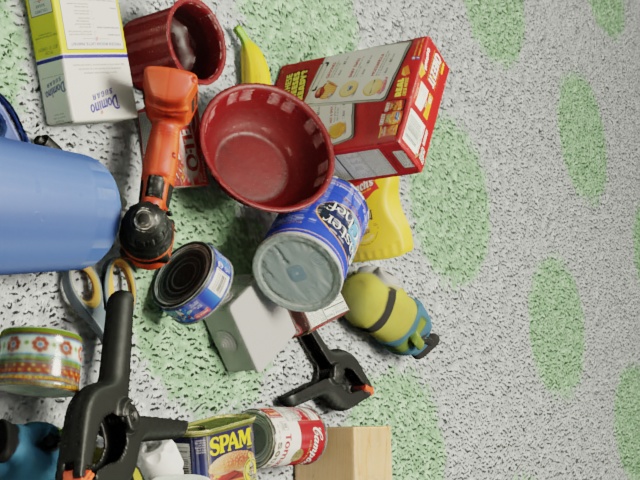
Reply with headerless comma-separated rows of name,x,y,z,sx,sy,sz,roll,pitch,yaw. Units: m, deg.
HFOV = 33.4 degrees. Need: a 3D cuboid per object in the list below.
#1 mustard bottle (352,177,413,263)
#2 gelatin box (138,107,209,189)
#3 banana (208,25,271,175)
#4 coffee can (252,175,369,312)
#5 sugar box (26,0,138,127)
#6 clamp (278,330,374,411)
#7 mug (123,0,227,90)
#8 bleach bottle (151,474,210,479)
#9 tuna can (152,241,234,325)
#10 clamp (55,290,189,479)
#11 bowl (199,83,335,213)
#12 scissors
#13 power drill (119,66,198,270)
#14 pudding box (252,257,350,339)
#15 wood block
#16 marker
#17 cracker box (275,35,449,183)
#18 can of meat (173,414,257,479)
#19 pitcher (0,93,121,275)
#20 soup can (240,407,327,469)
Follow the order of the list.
mustard bottle,0.060,-0.069,1.408,0.058,0.096,0.191,-19,100,-54
gelatin box,-0.159,-0.101,1.158,0.073,0.030,0.089,-8,91,-56
banana,-0.091,-0.155,1.265,0.069,0.037,0.198,19,65,-30
coffee can,-0.008,0.001,1.217,0.103,0.103,0.140,65,27,-24
sugar box,-0.238,-0.202,1.052,0.093,0.048,0.176,-14,99,-55
clamp,0.008,0.159,1.343,0.171,0.039,0.120,22,69,-51
mug,-0.153,-0.206,1.141,0.117,0.082,0.093,-31,109,-53
bleach bottle,-0.138,0.365,1.042,0.102,0.068,0.251,-114,-154,-75
tuna can,-0.134,0.044,1.117,0.033,0.086,0.086,44,50,-40
clamp,-0.178,0.165,0.964,0.210,0.036,0.164,-74,145,-57
bowl,-0.067,-0.093,1.193,0.162,0.055,0.162,11,62,-22
scissors,-0.212,0.099,1.022,0.096,0.016,0.201,30,46,-40
power drill,-0.159,-0.069,1.039,0.057,0.184,0.187,10,79,-8
pudding box,-0.021,0.054,1.295,0.089,0.039,0.113,-20,84,-55
wood block,0.031,0.331,1.295,0.090,0.091,0.206,12,73,-54
marker,-0.236,-0.065,1.050,0.121,0.020,0.020,44,50,-42
cracker box,0.036,-0.147,1.284,0.072,0.214,0.164,47,48,-41
can of meat,-0.112,0.236,1.139,0.101,0.058,0.084,-4,89,-55
pitcher,-0.282,-0.040,0.886,0.145,0.149,0.242,48,22,23
soup can,-0.047,0.226,1.222,0.102,0.069,0.068,11,74,-54
